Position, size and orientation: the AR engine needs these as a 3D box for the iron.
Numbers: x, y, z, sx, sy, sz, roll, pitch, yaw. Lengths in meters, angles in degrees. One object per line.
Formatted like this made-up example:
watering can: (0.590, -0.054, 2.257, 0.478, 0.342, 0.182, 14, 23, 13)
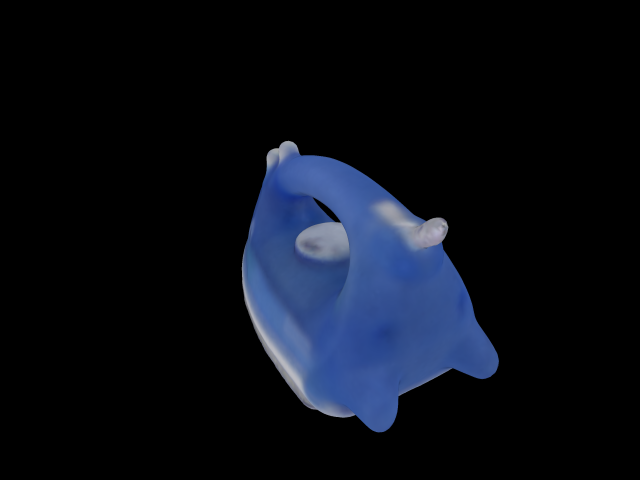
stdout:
iron: (0.004, 0.001, 0.400, 0.119, 0.141, 0.257, -18, 35, -26)
